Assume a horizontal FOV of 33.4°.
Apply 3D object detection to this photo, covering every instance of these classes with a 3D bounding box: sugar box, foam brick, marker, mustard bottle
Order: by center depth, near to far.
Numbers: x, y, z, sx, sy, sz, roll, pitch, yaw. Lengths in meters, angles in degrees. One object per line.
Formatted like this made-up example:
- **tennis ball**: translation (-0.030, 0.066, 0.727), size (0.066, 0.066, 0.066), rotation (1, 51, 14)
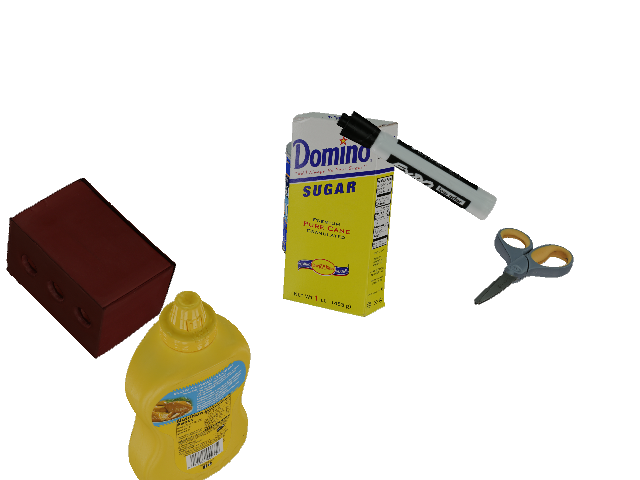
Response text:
- **foam brick**: translation (-0.128, 0.015, 0.593), size (0.051, 0.078, 0.053), rotation (-37, -19, -37)
- **marker**: translation (0.065, -0.052, 0.730), size (0.121, 0.020, 0.020), rotation (31, -3, -4)
- **mustard bottle**: translation (-0.098, 0.107, 0.797), size (0.096, 0.192, 0.058), rotation (-23, 53, -26)
- **sugar box**: translation (0.017, -0.026, 0.983), size (0.093, 0.176, 0.048), rotation (10, 17, 29)

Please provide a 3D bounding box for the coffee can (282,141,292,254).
- **coffee can**: translation (0.004, -0.052, 1.366), size (0.103, 0.140, 0.103), rotation (3, 28, -2)

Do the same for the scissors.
- **scissors**: translation (0.192, 0.024, 1.123), size (0.201, 0.016, 0.096), rotation (-11, 38, -43)
